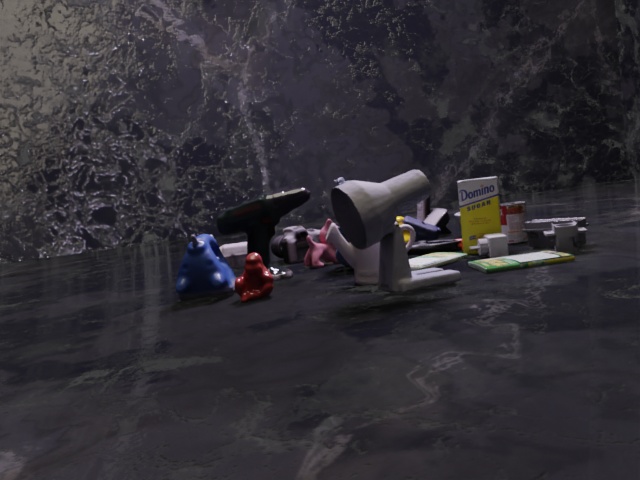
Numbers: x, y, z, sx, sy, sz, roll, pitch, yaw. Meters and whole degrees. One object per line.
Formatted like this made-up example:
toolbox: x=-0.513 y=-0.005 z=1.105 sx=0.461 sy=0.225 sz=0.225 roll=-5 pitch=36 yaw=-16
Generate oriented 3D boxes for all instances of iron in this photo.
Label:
iron: x=-0.249 y=0.048 z=1.279 sx=0.118 sy=0.141 sz=0.258 roll=-7 pitch=5 yaw=1

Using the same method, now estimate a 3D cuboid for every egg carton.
egg carton: x=-0.231 y=0.044 z=1.682 sx=0.150 sy=0.069 sz=0.107 roll=-8 pitch=6 yaw=-9

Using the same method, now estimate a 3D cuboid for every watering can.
watering can: x=0.102 y=-0.011 z=1.149 sx=0.173 sy=0.194 sz=0.100 roll=-10 pitch=6 yaw=-27

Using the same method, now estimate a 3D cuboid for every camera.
camera: x=-0.071 y=0.008 z=1.676 sx=0.144 sy=0.101 sz=0.136 roll=-12 pitch=7 yaw=-38

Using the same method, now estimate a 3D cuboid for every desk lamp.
desk lamp: x=0.132 y=-0.014 z=1.034 sx=0.204 sy=0.213 sz=0.117 roll=-9 pitch=6 yaw=-19

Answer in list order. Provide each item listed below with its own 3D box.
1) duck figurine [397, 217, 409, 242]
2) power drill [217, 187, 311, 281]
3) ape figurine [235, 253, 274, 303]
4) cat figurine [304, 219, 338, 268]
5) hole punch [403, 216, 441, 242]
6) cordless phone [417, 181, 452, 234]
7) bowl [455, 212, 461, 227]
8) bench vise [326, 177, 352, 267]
duck figurine: x=0.231 y=-0.027 z=1.709 sx=0.104 sy=0.086 sz=0.078 roll=-6 pitch=6 yaw=18
power drill: x=-0.123 y=-0.009 z=1.358 sx=0.229 sy=0.208 sz=0.075 roll=-7 pitch=6 yaw=4
ape figurine: x=-0.130 y=0.071 z=1.139 sx=0.077 sy=0.092 sz=0.076 roll=-5 pitch=6 yaw=20
cat figurine: x=0.014 y=0.005 z=1.500 sx=0.128 sy=0.118 sz=0.067 roll=-12 pitch=7 yaw=-39
hole punch: x=0.286 y=-0.026 z=1.601 sx=0.101 sy=0.091 sz=0.109 roll=-6 pitch=6 yaw=14
cordless phone: x=0.349 y=-0.104 z=1.831 sx=0.094 sy=0.185 sz=0.147 roll=-9 pitch=6 yaw=-18
bowl: x=0.483 y=-0.051 z=1.688 sx=0.167 sy=0.075 sz=0.167 roll=-7 pitch=5 yaw=1
bench vise: x=0.093 y=-0.041 z=1.338 sx=0.122 sy=0.220 sz=0.206 roll=-12 pitch=7 yaw=-37
